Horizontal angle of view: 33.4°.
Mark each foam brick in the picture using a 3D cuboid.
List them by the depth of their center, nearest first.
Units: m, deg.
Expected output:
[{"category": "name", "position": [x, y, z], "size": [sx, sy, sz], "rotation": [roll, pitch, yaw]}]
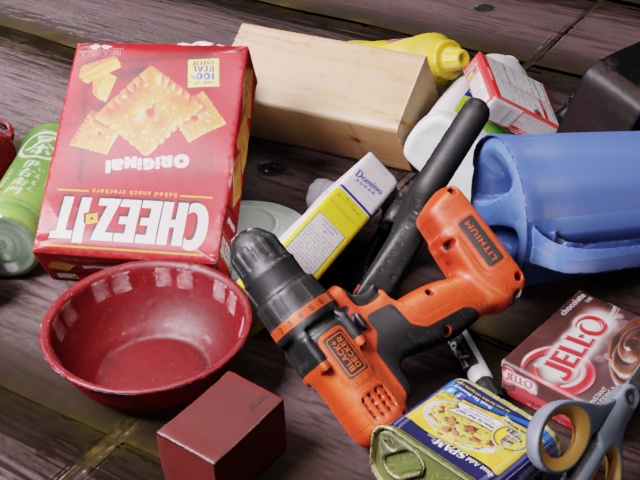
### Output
[{"category": "foam brick", "position": [-0.066, 0.140, 0.741], "size": [0.053, 0.051, 0.078], "rotation": [23, 41, 30]}]

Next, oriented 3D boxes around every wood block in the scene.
[{"category": "wood block", "position": [0.007, -0.148, 1.101], "size": [0.206, 0.090, 0.090], "rotation": [15, 71, 22]}]

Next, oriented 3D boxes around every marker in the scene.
[{"category": "marker", "position": [0.117, 0.091, 0.834], "size": [0.020, 0.020, 0.121], "rotation": [-9, 35, -11]}]

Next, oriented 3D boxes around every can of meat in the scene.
[{"category": "can of meat", "position": [0.099, 0.146, 0.721], "size": [0.083, 0.057, 0.102], "rotation": [-28, 43, -37]}]

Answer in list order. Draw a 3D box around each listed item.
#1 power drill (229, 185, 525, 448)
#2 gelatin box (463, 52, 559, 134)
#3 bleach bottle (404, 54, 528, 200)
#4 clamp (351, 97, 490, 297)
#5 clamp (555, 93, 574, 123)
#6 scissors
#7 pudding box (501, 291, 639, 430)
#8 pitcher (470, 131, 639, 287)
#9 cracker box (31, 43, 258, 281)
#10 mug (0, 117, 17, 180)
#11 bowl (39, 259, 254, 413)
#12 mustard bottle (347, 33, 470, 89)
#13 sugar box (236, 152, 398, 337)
[{"category": "power drill", "position": [0.046, 0.035, 0.801], "size": [0.187, 0.057, 0.184], "rotation": [-33, 83, -24]}, {"category": "gelatin box", "position": [0.189, -0.138, 1.050], "size": [0.089, 0.030, 0.073], "rotation": [21, 38, -27]}, {"category": "bleach bottle", "position": [0.167, -0.137, 1.110], "size": [0.102, 0.068, 0.250], "rotation": [37, 37, -5]}, {"category": "clamp", "position": [0.070, -0.014, 0.930], "size": [0.036, 0.165, 0.209], "rotation": [32, 59, -7]}, {"category": "clamp", "position": [0.285, -0.145, 1.113], "size": [0.039, 0.120, 0.171], "rotation": [50, 53, 3]}, {"category": "scissors", "position": [0.195, 0.103, 0.730], "size": [0.016, 0.096, 0.201], "rotation": [-16, 38, 51]}, {"category": "pudding box", "position": [0.205, 0.094, 0.808], "size": [0.090, 0.039, 0.113], "rotation": [27, 44, 34]}, {"category": "pitcher", "position": [0.260, -0.029, 0.914], "size": [0.242, 0.145, 0.149], "rotation": [-6, 69, -12]}, {"category": "cracker box", "position": [-0.151, -0.070, 0.948], "size": [0.164, 0.072, 0.213], "rotation": [3, 67, 7]}, {"category": "mug", "position": [-0.345, -0.082, 1.042], "size": [0.082, 0.093, 0.117], "rotation": [17, 45, 17]}, {"category": "bowl", "position": [-0.131, 0.082, 0.823], "size": [0.162, 0.055, 0.162], "rotation": [-1, 34, 1]}, {"category": "mustard bottle", "position": [0.092, -0.191, 1.153], "size": [0.096, 0.058, 0.192], "rotation": [1, 5, -34]}, {"category": "sugar box", "position": [-0.006, 0.001, 0.906], "size": [0.048, 0.093, 0.176], "rotation": [48, 43, -2]}]
